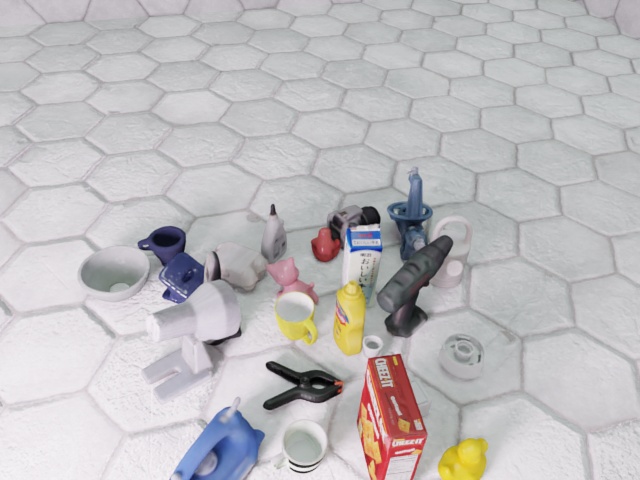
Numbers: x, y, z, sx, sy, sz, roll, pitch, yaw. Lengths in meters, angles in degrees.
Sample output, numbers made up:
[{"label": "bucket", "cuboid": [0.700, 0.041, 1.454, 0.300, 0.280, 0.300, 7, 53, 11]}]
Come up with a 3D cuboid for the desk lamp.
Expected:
[{"label": "desk lamp", "cuboid": [-0.264, 0.199, 1.163, 0.204, 0.214, 0.117, -27, 50, -29]}]

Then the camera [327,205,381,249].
[{"label": "camera", "cuboid": [0.106, -0.040, 1.538, 0.137, 0.101, 0.142, -25, 49, -28]}]

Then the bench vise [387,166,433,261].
[{"label": "bench vise", "cuboid": [0.254, -0.067, 1.488, 0.122, 0.220, 0.207, -14, 45, -18]}]

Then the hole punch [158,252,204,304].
[{"label": "hole punch", "cuboid": [-0.316, 0.095, 1.367, 0.101, 0.091, 0.109, 19, 44, 16]}]

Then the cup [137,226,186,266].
[{"label": "cup", "cuboid": [-0.390, 0.028, 1.432, 0.118, 0.095, 0.091, -9, 43, -13]}]

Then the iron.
[{"label": "iron", "cuboid": [-0.209, 0.396, 1.002, 0.118, 0.141, 0.259, 24, 46, 21]}]

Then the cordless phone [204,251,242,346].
[{"label": "cordless phone", "cuboid": [-0.230, 0.128, 1.265, 0.094, 0.185, 0.147, -14, 45, -18]}]

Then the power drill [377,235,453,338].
[{"label": "power drill", "cuboid": [0.211, 0.114, 1.294, 0.075, 0.208, 0.230, 33, 50, 29]}]

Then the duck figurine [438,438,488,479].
[{"label": "duck figurine", "cuboid": [0.270, 0.406, 1.066, 0.105, 0.086, 0.077, -20, 47, -24]}]

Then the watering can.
[{"label": "watering can", "cuboid": [0.322, 0.024, 1.411, 0.101, 0.194, 0.172, -11, 44, -15]}]

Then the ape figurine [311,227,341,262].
[{"label": "ape figurine", "cuboid": [0.014, 0.005, 1.487, 0.077, 0.092, 0.076, 14, 43, 12]}]

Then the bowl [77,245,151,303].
[{"label": "bowl", "cuboid": [-0.485, 0.093, 1.369, 0.167, 0.075, 0.167, 2, 42, -2]}]

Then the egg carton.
[{"label": "egg carton", "cuboid": [-0.209, 0.064, 1.424, 0.150, 0.069, 0.107, 20, 45, 17]}]

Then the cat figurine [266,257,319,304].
[{"label": "cat figurine", "cuboid": [-0.064, 0.096, 1.362, 0.127, 0.118, 0.067, 26, 47, 23]}]

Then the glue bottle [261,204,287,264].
[{"label": "glue bottle", "cuboid": [-0.116, -0.022, 1.448, 0.037, 0.173, 0.078, 26, 47, 24]}]
